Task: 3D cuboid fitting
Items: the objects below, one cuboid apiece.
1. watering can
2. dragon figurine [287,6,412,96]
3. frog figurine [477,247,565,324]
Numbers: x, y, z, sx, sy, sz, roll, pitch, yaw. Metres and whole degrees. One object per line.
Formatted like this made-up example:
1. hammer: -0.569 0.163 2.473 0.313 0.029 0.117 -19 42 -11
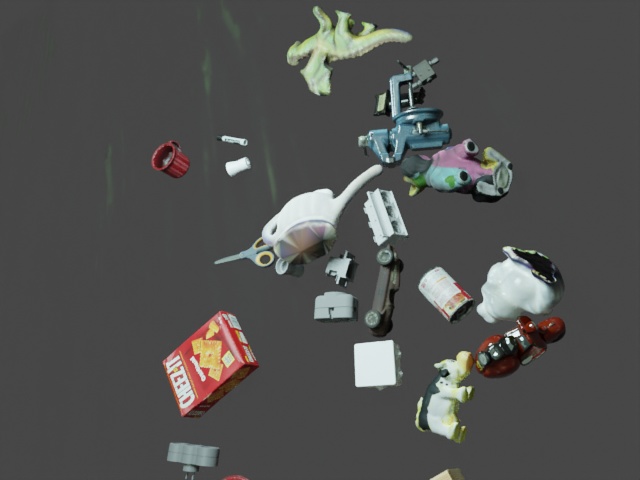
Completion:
1. watering can: 0.004 -0.063 1.248 0.345 0.102 0.229 -26 31 15
2. dragon figurine: 0.050 -0.521 1.463 0.415 0.122 0.240 33 105 37
3. frog figurine: 0.385 0.102 0.997 0.139 0.124 0.156 35 125 27
